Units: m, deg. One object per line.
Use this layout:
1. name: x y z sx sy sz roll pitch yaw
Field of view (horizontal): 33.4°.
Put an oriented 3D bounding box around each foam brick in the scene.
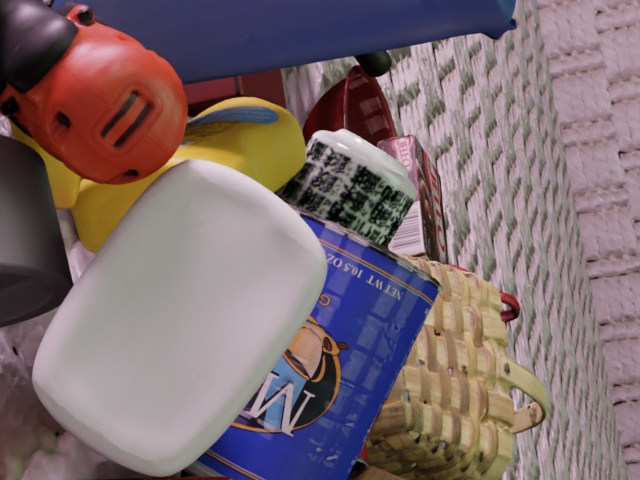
1. foam brick: -0.063 -0.111 0.712 0.078 0.051 0.053 4 77 -70

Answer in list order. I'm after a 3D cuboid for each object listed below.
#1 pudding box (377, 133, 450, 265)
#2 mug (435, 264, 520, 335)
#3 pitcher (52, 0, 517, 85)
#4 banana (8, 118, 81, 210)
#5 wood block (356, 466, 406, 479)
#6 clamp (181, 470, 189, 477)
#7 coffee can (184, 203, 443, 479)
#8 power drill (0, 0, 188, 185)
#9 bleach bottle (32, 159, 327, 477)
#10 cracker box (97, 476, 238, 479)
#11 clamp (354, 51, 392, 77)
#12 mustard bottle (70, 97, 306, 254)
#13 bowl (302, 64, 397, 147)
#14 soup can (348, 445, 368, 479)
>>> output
1. pudding box: 0.082 -0.021 0.916 0.090 0.039 0.113 44 41 -59
2. mug: 0.151 0.076 1.123 0.081 0.117 0.093 46 43 -49
3. pitcher: -0.026 -0.158 0.553 0.144 0.243 0.149 -21 101 -69
4. banana: -0.156 -0.100 0.486 0.069 0.037 0.197 -55 137 -24
5. wood block: 0.016 0.235 0.624 0.205 0.090 0.091 -38 142 -53
6. clamp: -0.065 0.072 0.646 0.120 0.039 0.171 -44 119 -73
7. coffee can: -0.012 0.065 0.561 0.140 0.103 0.102 -63 152 -5
8. power drill: -0.139 -0.099 0.372 0.187 0.185 0.057 39 86 -28
9. bleach bottle: -0.070 0.041 0.452 0.102 0.068 0.251 -55 -174 -13
10. cracker box: -0.061 0.148 0.441 0.213 0.164 0.072 42 46 -59
11. clamp: -0.014 -0.234 0.848 0.209 0.036 0.164 34 30 -60
12. mustard bottle: -0.061 -0.045 0.624 0.191 0.096 0.058 -51 129 -64
13. bowl: 0.026 -0.067 0.926 0.162 0.055 0.162 -9 90 -70
14. soup can: -0.002 0.113 0.750 0.068 0.069 0.102 48 35 -56
